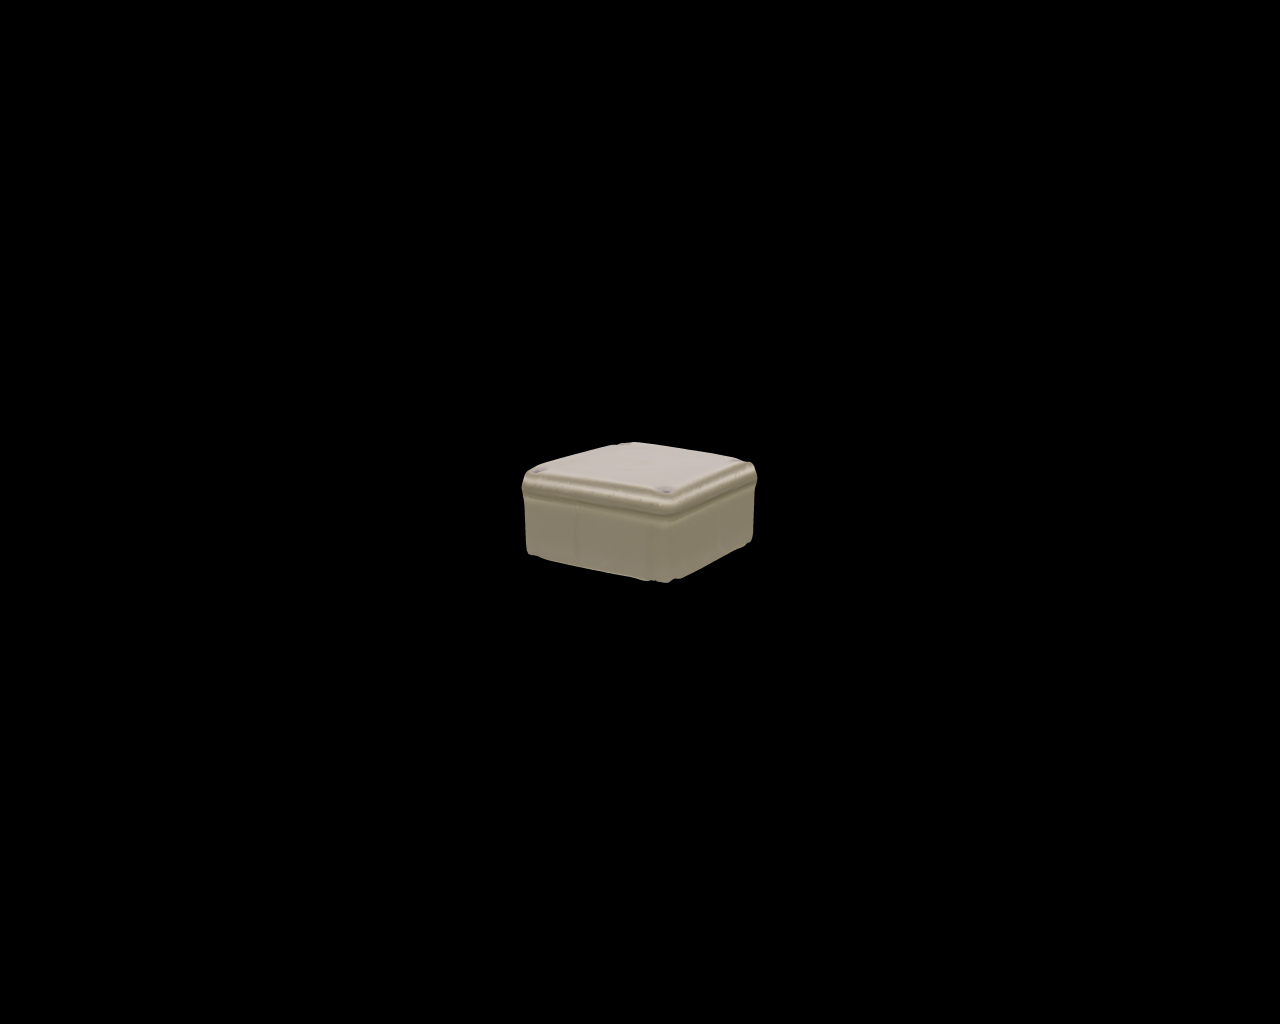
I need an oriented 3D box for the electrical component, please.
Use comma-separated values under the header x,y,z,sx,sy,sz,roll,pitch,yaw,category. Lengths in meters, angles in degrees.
x,y,z,sx,sy,sz,roll,pitch,yaw,category
0.001,-0.003,0.650,0.109,0.056,0.109,10,18,33,electrical component
